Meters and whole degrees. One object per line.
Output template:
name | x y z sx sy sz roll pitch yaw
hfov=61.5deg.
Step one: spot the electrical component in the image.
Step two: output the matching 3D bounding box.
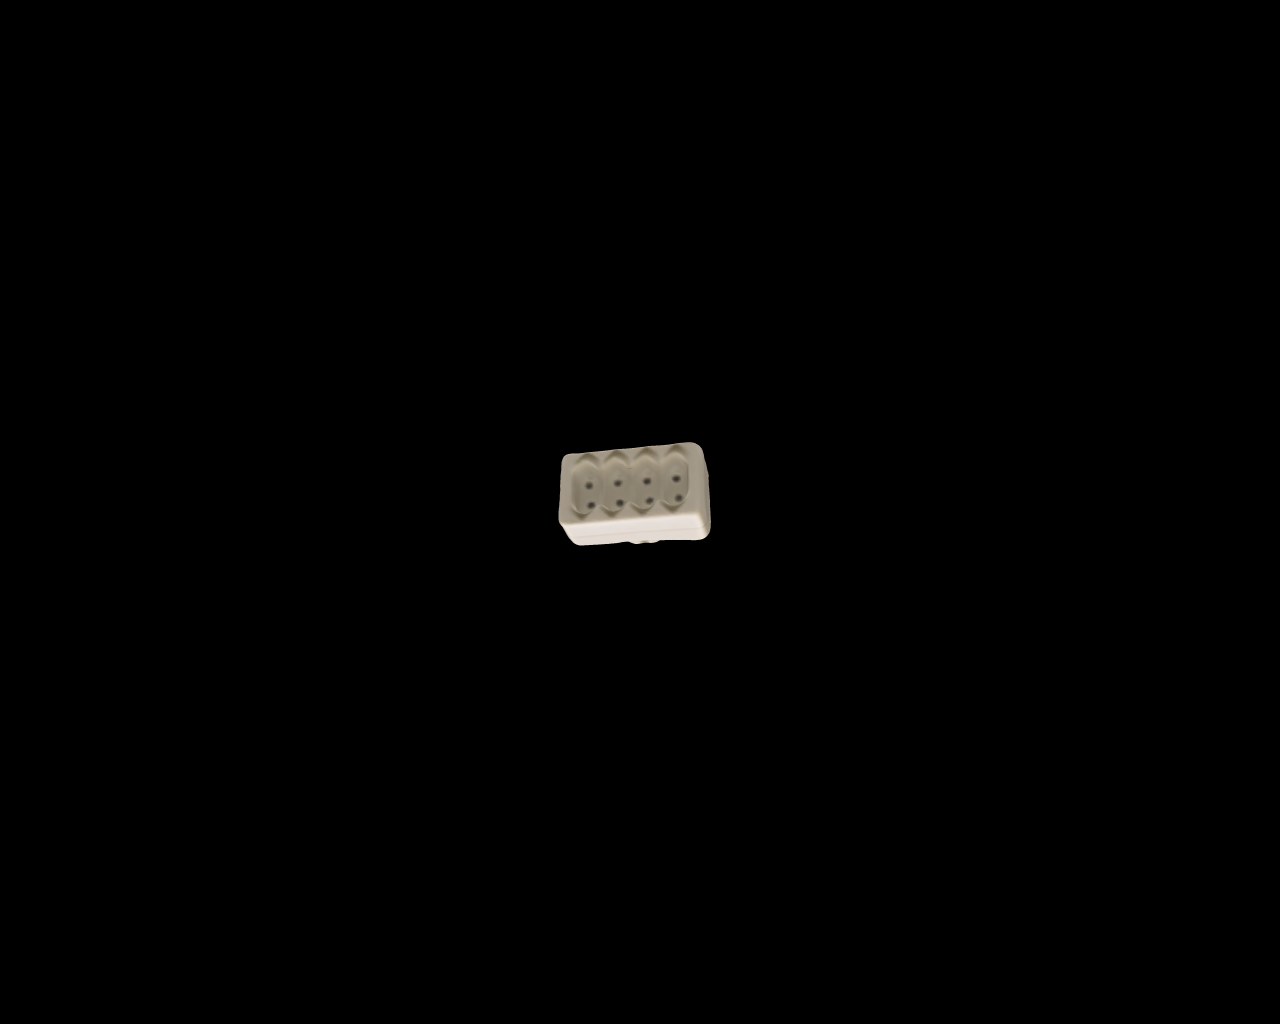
electrical component | 0.001 -0.003 0.650 0.083 0.047 0.075 -4 -23 9
